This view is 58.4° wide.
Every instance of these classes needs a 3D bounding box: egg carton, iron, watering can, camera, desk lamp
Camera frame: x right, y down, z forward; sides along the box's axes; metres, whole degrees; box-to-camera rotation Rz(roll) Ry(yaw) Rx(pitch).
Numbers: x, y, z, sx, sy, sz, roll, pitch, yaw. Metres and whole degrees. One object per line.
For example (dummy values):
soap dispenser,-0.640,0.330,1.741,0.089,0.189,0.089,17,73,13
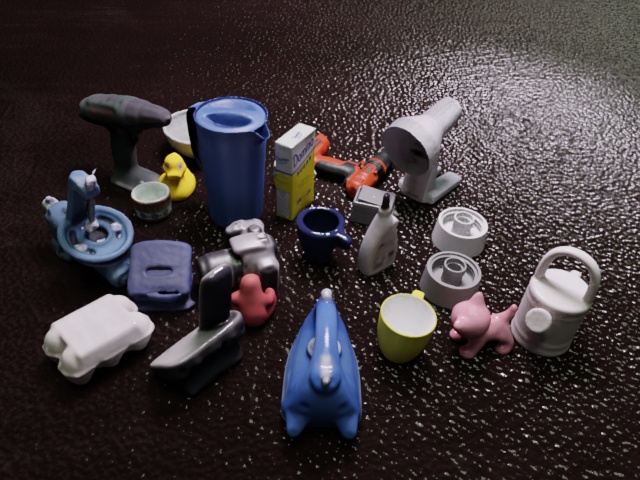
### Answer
egg carton,-0.341,0.150,0.884,0.107,0.069,0.151,34,49,29
iron,0.006,0.158,0.855,0.118,0.141,0.258,3,41,-2
watering can,0.383,0.097,0.923,0.100,0.194,0.173,15,42,12
camera,-0.151,0.029,1.018,0.137,0.101,0.143,-12,44,-18
desk lamp,0.225,-0.187,1.218,0.117,0.214,0.204,33,48,29

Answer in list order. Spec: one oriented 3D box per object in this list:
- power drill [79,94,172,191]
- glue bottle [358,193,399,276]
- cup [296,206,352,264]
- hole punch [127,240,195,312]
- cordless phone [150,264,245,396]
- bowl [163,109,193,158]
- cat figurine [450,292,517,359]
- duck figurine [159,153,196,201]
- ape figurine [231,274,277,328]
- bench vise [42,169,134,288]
power drill,-0.388,-0.204,1.179,0.229,0.208,0.076,22,44,18
glue bottle,0.112,-0.014,1.039,0.078,0.173,0.037,-24,49,-29
cup,0.010,0.004,1.068,0.117,0.095,0.092,31,47,27
hole punch,-0.268,0.062,0.976,0.109,0.091,0.101,-1,41,-6
cordless phone,-0.181,0.124,0.842,0.094,0.185,0.148,29,46,25
bowl,-0.275,-0.237,1.330,0.167,0.075,0.167,3,41,-2
cat figurine,0.261,0.133,0.929,0.128,0.118,0.067,-7,42,-13
duck figurine,-0.305,-0.145,1.212,0.077,0.086,0.104,-2,42,-8
ape figurine,-0.113,0.094,0.955,0.078,0.092,0.076,6,41,1
bench vise,-0.414,-0.034,0.972,0.207,0.220,0.121,15,42,12
